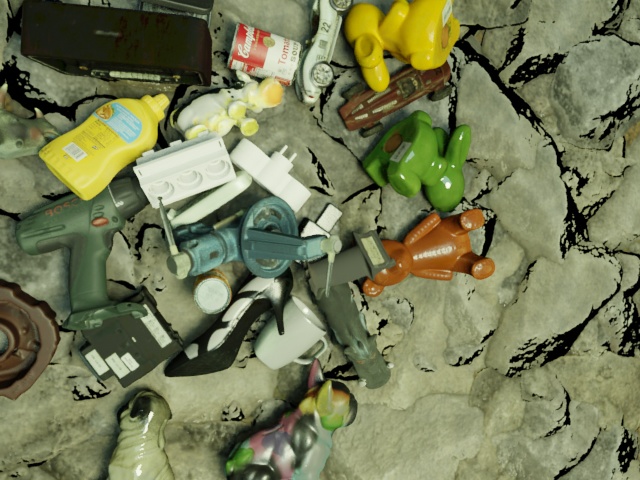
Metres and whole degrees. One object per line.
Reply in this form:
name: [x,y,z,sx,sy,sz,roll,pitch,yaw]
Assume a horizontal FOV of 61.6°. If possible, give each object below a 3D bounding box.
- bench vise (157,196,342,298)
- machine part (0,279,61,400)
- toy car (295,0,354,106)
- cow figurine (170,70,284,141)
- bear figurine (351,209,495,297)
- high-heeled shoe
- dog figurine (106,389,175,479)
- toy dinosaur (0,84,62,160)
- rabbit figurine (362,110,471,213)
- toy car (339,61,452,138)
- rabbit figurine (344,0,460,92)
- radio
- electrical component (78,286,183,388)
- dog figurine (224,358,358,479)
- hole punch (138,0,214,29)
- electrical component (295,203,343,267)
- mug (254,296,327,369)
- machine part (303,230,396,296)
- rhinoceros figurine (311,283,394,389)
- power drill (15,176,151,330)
bench vise: [-0.087,0.004,0.749,0.223,0.241,0.128,-8,101,-53]
machine part: [-0.473,0.145,0.778,0.179,0.056,0.179,-1,96,-14]
toy car: [0.002,-0.308,0.832,0.056,0.073,0.201,14,92,-16]
cow figurine: [-0.140,-0.200,0.811,0.167,0.098,0.068,-35,146,-10]
bear figurine: [0.161,0.023,0.878,0.196,0.132,0.120,-13,95,-17]
high-heeled shoe: [-0.151,0.118,0.853,0.249,0.086,0.145,-23,57,12]
dog figurine: [-0.256,0.346,0.835,0.172,0.121,0.190,45,64,-46]
toy dinosaur: [-0.560,-0.078,0.710,0.405,0.131,0.192,-22,88,-6]
rabbit figurine: [0.178,-0.122,0.889,0.170,0.121,0.159,36,80,-32]
toy car: [0.127,-0.242,0.880,0.202,0.053,0.089,-29,104,-10]
rabbit figurine: [0.112,-0.312,0.829,0.173,0.121,0.162,20,81,24]
radio: [-0.264,-0.261,0.732,0.230,0.131,0.073,5,95,-4]
electrical component: [-0.294,0.152,0.819,0.134,0.058,0.114,-32,100,-8]
dog figurine: [-0.042,0.300,0.853,0.191,0.109,0.219,11,100,-17]
hole punch: [-0.209,-0.353,0.783,0.142,0.092,0.116,7,66,-11]
electrical component: [-0.002,-0.003,0.876,0.075,0.048,0.119,40,88,-14]
mug: [-0.048,0.161,0.872,0.107,0.081,0.109,-42,118,3]
machine part: [0.041,0.035,0.836,0.139,0.039,0.084,-23,66,-12]
rhinoceros figurine: [0.056,0.149,0.873,0.073,0.112,0.190,-28,93,-11]
power drill: [-0.304,0.015,0.767,0.232,0.086,0.207,-15,81,-6]
